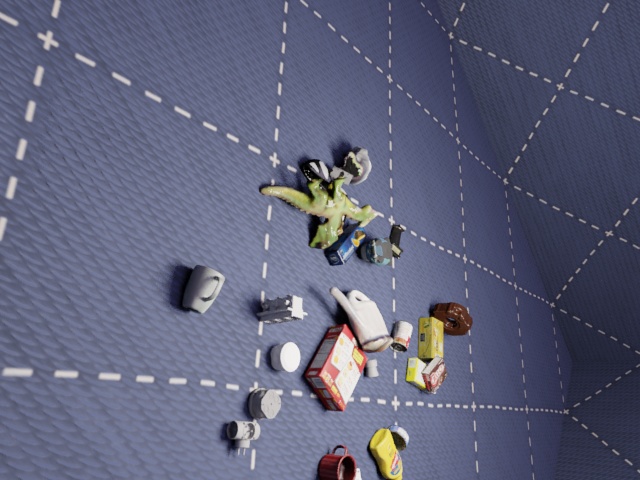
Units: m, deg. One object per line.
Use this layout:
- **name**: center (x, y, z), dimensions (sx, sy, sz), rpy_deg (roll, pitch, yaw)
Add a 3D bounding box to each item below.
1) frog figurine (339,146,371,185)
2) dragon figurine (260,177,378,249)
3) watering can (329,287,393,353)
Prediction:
- **frog figurine**: center (0.143, -0.283, 1.935), dimensions (0.162, 0.123, 0.135), rpy_deg (-40, 145, -58)
- **dragon figurine**: center (0.005, -0.085, 1.682), dimensions (0.412, 0.123, 0.240), rpy_deg (-10, 103, -24)
- **watering can**: center (0.139, 0.266, 1.720), dimensions (0.344, 0.103, 0.228), rpy_deg (26, 36, -59)
